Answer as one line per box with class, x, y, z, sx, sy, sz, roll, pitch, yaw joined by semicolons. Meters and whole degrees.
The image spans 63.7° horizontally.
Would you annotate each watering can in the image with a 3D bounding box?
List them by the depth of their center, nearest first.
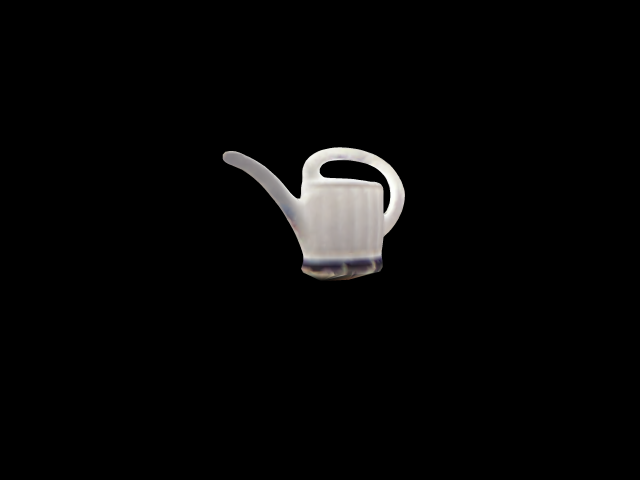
watering can;0.003;-0.043;0.850;0.348;0.224;0.104;-1;1;-32
